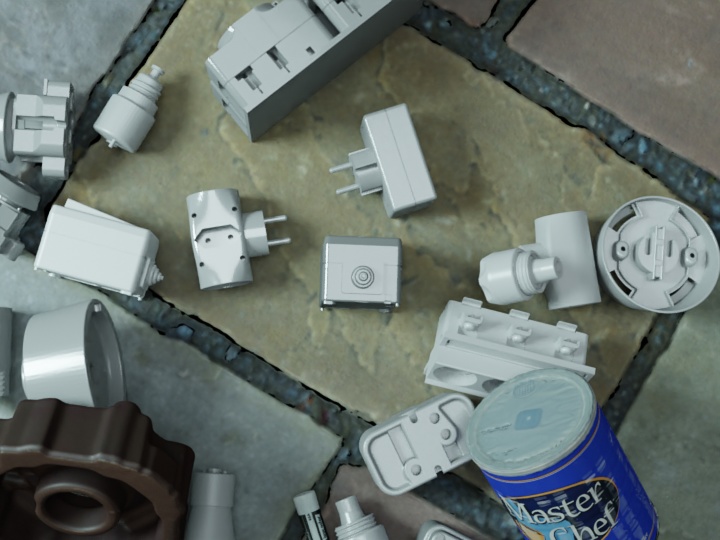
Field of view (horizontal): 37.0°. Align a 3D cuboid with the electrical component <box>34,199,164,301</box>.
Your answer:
[{"bbox_3d":[-0.202,-0.015,0.864,0.096,0.061,0.061,15,84,-2],"label":"electrical component"}]

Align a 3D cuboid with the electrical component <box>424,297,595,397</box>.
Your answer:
[{"bbox_3d":[0.121,0.070,0.876,0.121,0.078,0.063,14,62,-2],"label":"electrical component"}]

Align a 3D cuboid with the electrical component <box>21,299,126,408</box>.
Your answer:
[{"bbox_3d":[-0.226,0.080,0.833,0.060,0.108,0.108,-9,85,1],"label":"electrical component"}]

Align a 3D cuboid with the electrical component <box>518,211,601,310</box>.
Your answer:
[{"bbox_3d":[0.155,-0.005,0.896,0.079,0.044,0.077,-8,85,-4],"label":"electrical component"}]

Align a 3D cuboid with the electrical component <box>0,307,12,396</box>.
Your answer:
[{"bbox_3d":[-0.301,0.071,0.858,0.043,0.043,0.081,0,84,-4],"label":"electrical component"}]

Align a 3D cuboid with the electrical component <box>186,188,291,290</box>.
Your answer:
[{"bbox_3d":[-0.097,-0.028,0.882,0.079,0.043,0.077,-9,85,-5],"label":"electrical component"}]

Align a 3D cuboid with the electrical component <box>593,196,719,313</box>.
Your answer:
[{"bbox_3d":[0.244,-0.012,0.893,0.099,0.064,0.099,0,85,-4],"label":"electrical component"}]

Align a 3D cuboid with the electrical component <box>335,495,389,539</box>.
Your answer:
[{"bbox_3d":[-0.001,0.213,0.865,0.048,0.048,0.062,-21,80,-6],"label":"electrical component"}]

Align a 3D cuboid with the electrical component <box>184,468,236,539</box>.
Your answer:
[{"bbox_3d":[-0.119,0.192,0.861,0.044,0.044,0.065,4,79,-4],"label":"electrical component"}]

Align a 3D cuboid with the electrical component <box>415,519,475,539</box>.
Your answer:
[{"bbox_3d":[0.089,0.258,0.860,0.113,0.057,0.078,27,83,-1],"label":"electrical component"}]

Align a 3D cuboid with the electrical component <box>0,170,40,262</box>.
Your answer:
[{"bbox_3d":[-0.292,-0.048,0.870,0.066,0.048,0.055,34,91,0],"label":"electrical component"}]

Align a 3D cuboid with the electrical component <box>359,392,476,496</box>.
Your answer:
[{"bbox_3d":[0.050,0.138,0.867,0.095,0.059,0.053,-25,87,-6],"label":"electrical component"}]

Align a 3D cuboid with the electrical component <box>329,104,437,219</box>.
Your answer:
[{"bbox_3d":[0.013,-0.084,0.893,0.076,0.047,0.083,-18,86,-5],"label":"electrical component"}]

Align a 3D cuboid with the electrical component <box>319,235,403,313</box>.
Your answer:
[{"bbox_3d":[0.000,0.000,0.859,0.062,0.096,0.061,2,84,-4],"label":"electrical component"}]

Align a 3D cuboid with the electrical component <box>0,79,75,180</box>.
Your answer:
[{"bbox_3d":[-0.265,-0.114,0.872,0.057,0.058,0.078,3,85,-7],"label":"electrical component"}]

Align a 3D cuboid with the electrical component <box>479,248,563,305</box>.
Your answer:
[{"bbox_3d":[0.129,0.003,0.854,0.062,0.043,0.043,-12,84,33],"label":"electrical component"}]

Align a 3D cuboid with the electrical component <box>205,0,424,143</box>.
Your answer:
[{"bbox_3d":[-0.036,-0.194,0.871,0.186,0.105,0.060,-39,88,-7],"label":"electrical component"}]

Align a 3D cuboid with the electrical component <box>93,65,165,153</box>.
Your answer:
[{"bbox_3d":[-0.187,-0.133,0.887,0.040,0.040,0.078,31,83,-1],"label":"electrical component"}]
